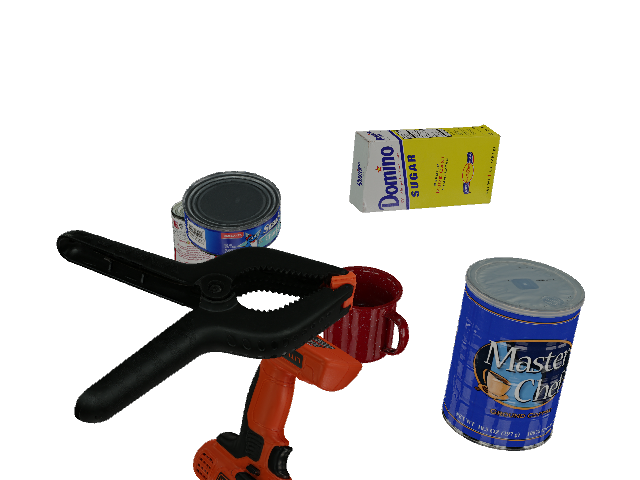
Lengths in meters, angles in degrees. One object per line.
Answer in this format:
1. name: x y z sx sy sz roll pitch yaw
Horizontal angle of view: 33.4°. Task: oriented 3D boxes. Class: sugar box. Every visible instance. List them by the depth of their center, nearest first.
1. sugar box: 0.126 -0.087 1.288 0.176 0.093 0.048 -7 26 -22

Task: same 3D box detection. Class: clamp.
1. clamp: -0.081 0.039 0.740 0.209 0.036 0.165 -11 47 -19

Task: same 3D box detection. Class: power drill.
1. power drill: -0.031 0.181 0.974 0.057 0.188 0.185 14 11 -47

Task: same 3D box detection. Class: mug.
1. mug: 0.054 0.092 1.226 0.117 0.081 0.093 26 36 34

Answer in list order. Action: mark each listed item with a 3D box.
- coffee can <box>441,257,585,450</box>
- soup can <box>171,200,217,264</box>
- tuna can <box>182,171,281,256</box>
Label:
1. coffee can: 0.169 0.099 0.947 0.103 0.140 0.103 6 24 -3
2. soup can: -0.150 0.005 1.327 0.068 0.102 0.068 -1 25 0
3. tuna can: -0.077 -0.023 0.934 0.086 0.034 0.086 0 38 0
